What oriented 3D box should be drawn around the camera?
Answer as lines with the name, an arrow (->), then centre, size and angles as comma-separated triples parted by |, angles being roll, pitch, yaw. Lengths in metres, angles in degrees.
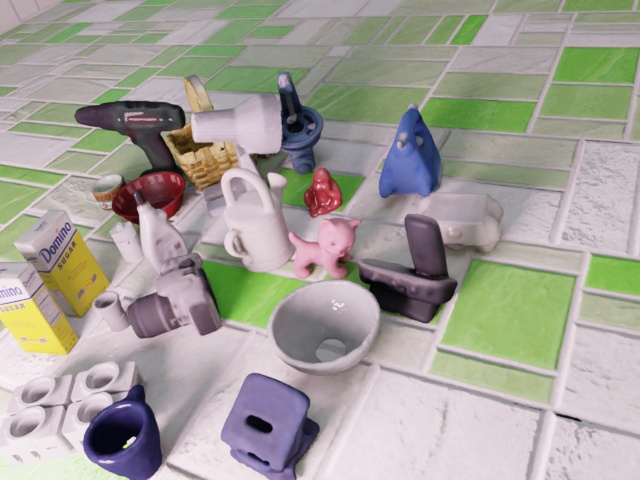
camera -> -0.248, 0.094, 0.948 | 0.137, 0.101, 0.143 | -21, 40, -9

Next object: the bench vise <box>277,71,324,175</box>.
bench vise -> -0.071, -0.275, 1.244 | 0.121, 0.220, 0.206 | -24, 40, -12

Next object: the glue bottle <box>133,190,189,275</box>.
glue bottle -> -0.300, -0.020, 1.043 | 0.037, 0.173, 0.078 | 24, 52, 37

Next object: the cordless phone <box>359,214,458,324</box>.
cordless phone -> 0.126, 0.023, 0.857 | 0.147, 0.185, 0.094 | 11, 45, 28

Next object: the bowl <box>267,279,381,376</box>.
bowl -> 0.011, 0.139, 0.840 | 0.167, 0.075, 0.167 | -8, 39, 7

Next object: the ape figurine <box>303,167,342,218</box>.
ape figurine -> 0.006, -0.098, 1.111 | 0.077, 0.092, 0.076 | 13, 46, 29

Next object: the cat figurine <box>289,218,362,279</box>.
cat figurine -> 0.009, 0.003, 0.968 | 0.127, 0.118, 0.067 | -2, 41, 14

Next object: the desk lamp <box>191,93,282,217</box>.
desk lamp -> -0.163, -0.179, 1.161 | 0.203, 0.214, 0.117 | -20, 39, -7

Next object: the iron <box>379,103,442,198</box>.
iron -> 0.180, -0.194, 1.135 | 0.118, 0.142, 0.258 | 0, 41, 17

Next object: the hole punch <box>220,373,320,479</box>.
hole punch -> -0.066, 0.239, 0.730 | 0.108, 0.091, 0.101 | 14, 47, 30

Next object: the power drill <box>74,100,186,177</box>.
power drill -> -0.401, -0.219, 1.283 | 0.229, 0.209, 0.075 | -11, 39, 3

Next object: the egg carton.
egg carton -> 0.235, -0.030, 0.980 | 0.150, 0.069, 0.107 | 3, 42, 19

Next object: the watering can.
watering can -> -0.114, -0.050, 1.008 | 0.100, 0.194, 0.173 | -4, 40, 12

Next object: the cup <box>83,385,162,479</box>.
cup -> -0.244, 0.261, 0.753 | 0.091, 0.095, 0.117 | -6, 40, 10
